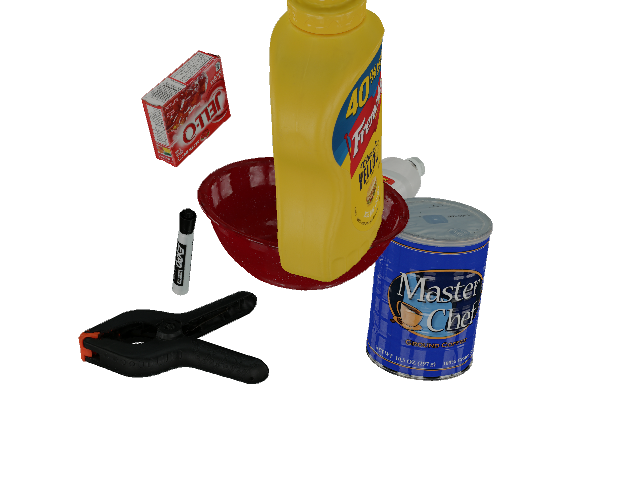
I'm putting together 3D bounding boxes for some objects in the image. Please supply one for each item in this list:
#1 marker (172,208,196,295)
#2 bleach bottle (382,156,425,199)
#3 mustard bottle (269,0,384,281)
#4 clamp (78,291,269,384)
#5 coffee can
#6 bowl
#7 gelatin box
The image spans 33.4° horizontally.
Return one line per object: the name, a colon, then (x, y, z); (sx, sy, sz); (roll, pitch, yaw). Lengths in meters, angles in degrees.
marker: (-0.152, 0.013, 1.194); (0.020, 0.121, 0.020); (7, 41, -6)
bleach bottle: (0.034, -0.049, 1.338); (0.103, 0.068, 0.250); (28, 44, 35)
mustard bottle: (0.005, -0.073, 0.596); (0.058, 0.192, 0.096); (15, 48, 17)
clamp: (-0.130, 0.085, 0.978); (0.171, 0.039, 0.120); (4, 27, -2)
coffee can: (0.099, 0.043, 0.986); (0.103, 0.140, 0.103); (4, 23, -2)
bowl: (-0.015, -0.008, 0.820); (0.162, 0.055, 0.162); (5, 27, -3)
gelatin box: (-0.125, -0.125, 1.010); (0.030, 0.073, 0.089); (24, 52, 26)
